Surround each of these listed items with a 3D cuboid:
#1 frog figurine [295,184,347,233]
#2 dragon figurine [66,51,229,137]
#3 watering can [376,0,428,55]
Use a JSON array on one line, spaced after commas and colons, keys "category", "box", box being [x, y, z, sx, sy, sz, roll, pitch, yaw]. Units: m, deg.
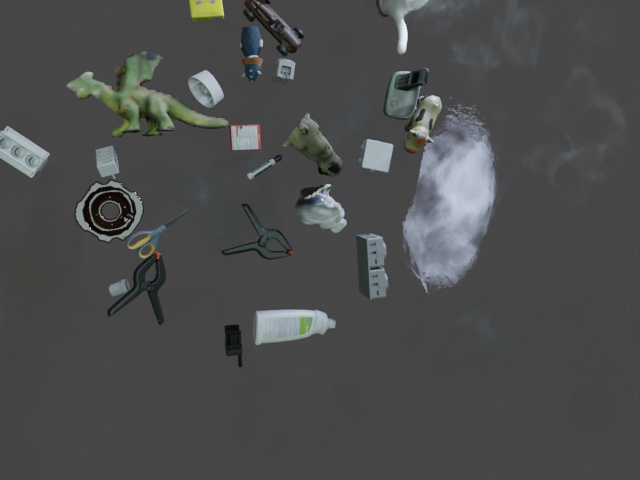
[{"category": "frog figurine", "box": [0.005, -0.078, 1.552, 0.136, 0.125, 0.157, -18, 111, 22]}, {"category": "dragon figurine", "box": [-0.472, -0.406, 1.420, 0.411, 0.122, 0.243, -7, 89, -14]}, {"category": "watering can", "box": [0.244, -0.700, 1.508, 0.103, 0.226, 0.348, 24, 90, -33]}]
